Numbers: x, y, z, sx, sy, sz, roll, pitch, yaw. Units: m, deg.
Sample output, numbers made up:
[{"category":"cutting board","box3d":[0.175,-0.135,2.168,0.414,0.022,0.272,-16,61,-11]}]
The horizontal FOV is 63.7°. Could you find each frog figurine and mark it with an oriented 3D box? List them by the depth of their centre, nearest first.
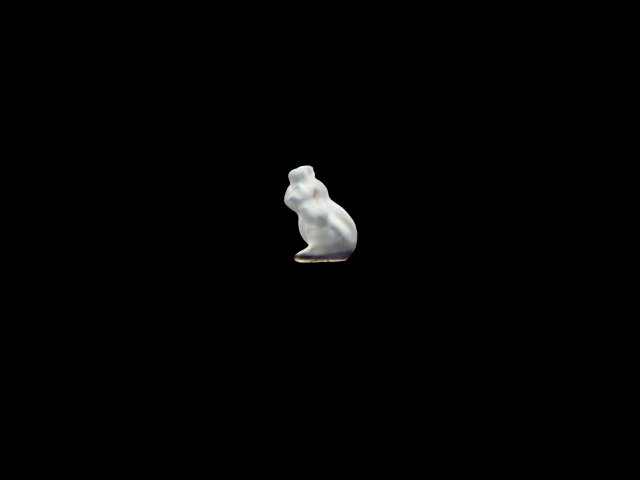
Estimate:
[{"category":"frog figurine","box3d":[0.003,-0.043,0.850,0.122,0.160,0.137,-1,-2,24]}]
